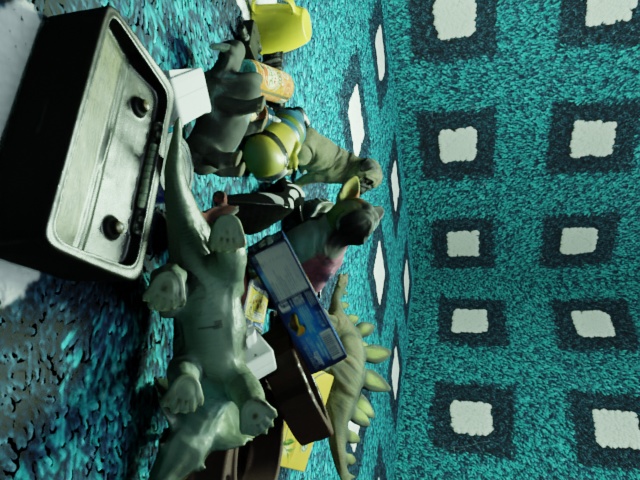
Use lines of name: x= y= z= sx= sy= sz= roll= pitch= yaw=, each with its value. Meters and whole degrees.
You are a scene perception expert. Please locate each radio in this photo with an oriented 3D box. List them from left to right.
radio: x=-0.207 y=-0.079 z=0.490 sx=0.131 sy=0.073 sz=0.229 roll=55 pitch=37 yaw=-64

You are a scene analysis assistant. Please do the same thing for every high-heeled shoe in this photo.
high-heeled shoe: x=-0.099 y=-0.081 z=0.919 sx=0.248 sy=0.086 sz=0.145 roll=22 pitch=36 yaw=-57

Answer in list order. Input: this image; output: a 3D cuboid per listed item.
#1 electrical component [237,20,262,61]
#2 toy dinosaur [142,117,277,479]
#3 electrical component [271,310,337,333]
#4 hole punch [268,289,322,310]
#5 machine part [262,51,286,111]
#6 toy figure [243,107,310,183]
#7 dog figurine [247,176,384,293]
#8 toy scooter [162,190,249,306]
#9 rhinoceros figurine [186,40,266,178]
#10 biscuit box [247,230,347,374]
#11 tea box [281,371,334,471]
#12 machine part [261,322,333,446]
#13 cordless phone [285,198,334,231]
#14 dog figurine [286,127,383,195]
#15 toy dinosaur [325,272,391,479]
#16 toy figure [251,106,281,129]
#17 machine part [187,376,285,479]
electrical component: x=-0.118 y=-0.337 z=0.907 sx=0.094 sy=0.021 sz=0.063 roll=64 pitch=29 yaw=-65
toy dinosaur: x=-0.132 y=0.087 z=0.601 sx=0.192 sy=0.131 sz=0.404 roll=170 pitch=-81 yaw=-70
electrical component: x=-0.029 y=0.159 z=1.030 sx=0.075 sy=0.119 sz=0.047 roll=11 pitch=79 yaw=-71
hole punch: x=-0.050 y=0.070 z=0.984 sx=0.092 sy=0.116 sz=0.142 roll=76 pitch=19 yaw=-63
machine part: x=-0.081 y=-0.286 z=1.000 sx=0.138 sy=0.039 sz=0.084 roll=84 pitch=17 yaw=-64
toy figure: x=-0.077 y=-0.175 z=0.944 sx=0.089 sy=0.082 sz=0.180 roll=45 pitch=46 yaw=-25
dog figurine: x=-0.002 y=-0.003 z=0.866 sx=0.108 sy=0.219 sz=0.192 roll=49 pitch=-11 yaw=-20
toy scooter: x=-0.140 y=0.010 z=0.728 sx=0.135 sy=0.075 sz=0.183 roll=-73 pitch=152 yaw=-47
rhinoceros figurine: x=-0.130 y=-0.175 z=0.725 sx=0.073 sy=0.112 sz=0.190 roll=92 pitch=12 yaw=-80
biscuit box: x=-0.032 y=0.089 z=0.763 sx=0.202 sy=0.059 sz=0.063 roll=64 pitch=-3 yaw=-16
tea box: x=-0.051 y=0.298 z=0.925 sx=0.098 sy=0.068 sz=0.169 roll=35 pitch=65 yaw=-43
machine part: x=-0.039 y=0.215 z=0.802 sx=0.179 sy=0.056 sz=0.179 roll=157 pitch=-92 yaw=-87
cordless phone: x=0.028 y=-0.050 z=1.124 sx=0.146 sy=0.184 sz=0.088 roll=-9 pitch=94 yaw=-74
dog figurine: x=0.029 y=-0.175 z=1.121 sx=0.172 sy=0.191 sz=0.121 roll=62 pitch=31 yaw=-55
toy dinosaur: x=0.043 y=0.274 z=1.099 sx=0.105 sy=0.198 sz=0.471 roll=120 pitch=-18 yaw=-54
toy figure: x=-0.117 y=-0.203 z=0.843 sx=0.064 sy=0.058 sz=0.154 roll=67 pitch=17 yaw=8
machine part: x=-0.120 y=0.293 z=0.762 sx=0.200 sy=0.087 sz=0.201 roll=67 pitch=28 yaw=-54
